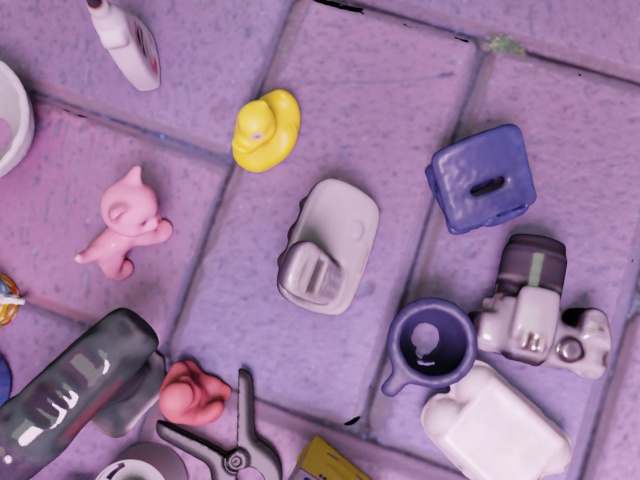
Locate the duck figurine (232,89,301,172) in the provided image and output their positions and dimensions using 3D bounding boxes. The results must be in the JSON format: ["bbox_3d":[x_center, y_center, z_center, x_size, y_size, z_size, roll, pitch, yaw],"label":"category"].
[{"bbox_3d":[-0.067,-0.136,0.669,0.077,0.086,0.104,33,85,7],"label":"duck figurine"}]

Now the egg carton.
[{"bbox_3d":[0.187,0.209,0.616,0.150,0.069,0.107,41,87,8],"label":"egg carton"}]

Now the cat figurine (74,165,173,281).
[{"bbox_3d":[-0.224,-0.018,0.646,0.067,0.118,0.128,43,87,8],"label":"cat figurine"}]

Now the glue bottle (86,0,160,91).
[{"bbox_3d":[-0.227,-0.236,0.648,0.037,0.173,0.078,-14,82,2],"label":"glue bottle"}]

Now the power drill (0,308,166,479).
[{"bbox_3d":[-0.241,0.168,0.576,0.075,0.208,0.230,40,86,8],"label":"power drill"}]

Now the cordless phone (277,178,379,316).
[{"bbox_3d":[0.005,0.002,0.596,0.094,0.185,0.148,17,84,6],"label":"cordless phone"}]

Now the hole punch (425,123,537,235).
[{"bbox_3d":[0.184,-0.065,0.642,0.108,0.091,0.101,-21,81,1],"label":"hole punch"}]

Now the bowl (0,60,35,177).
[{"bbox_3d":[-0.416,-0.137,0.695,0.167,0.075,0.167,0,82,3],"label":"bowl"}]

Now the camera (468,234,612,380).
[{"bbox_3d":[0.241,0.068,0.616,0.143,0.101,0.137,13,83,5],"label":"camera"}]

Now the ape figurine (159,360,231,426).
[{"bbox_3d":[-0.146,0.171,0.629,0.076,0.092,0.078,-22,81,1],"label":"ape figurine"}]

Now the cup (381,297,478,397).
[{"bbox_3d":[0.108,0.120,0.619,0.091,0.095,0.118,41,87,8],"label":"cup"}]
